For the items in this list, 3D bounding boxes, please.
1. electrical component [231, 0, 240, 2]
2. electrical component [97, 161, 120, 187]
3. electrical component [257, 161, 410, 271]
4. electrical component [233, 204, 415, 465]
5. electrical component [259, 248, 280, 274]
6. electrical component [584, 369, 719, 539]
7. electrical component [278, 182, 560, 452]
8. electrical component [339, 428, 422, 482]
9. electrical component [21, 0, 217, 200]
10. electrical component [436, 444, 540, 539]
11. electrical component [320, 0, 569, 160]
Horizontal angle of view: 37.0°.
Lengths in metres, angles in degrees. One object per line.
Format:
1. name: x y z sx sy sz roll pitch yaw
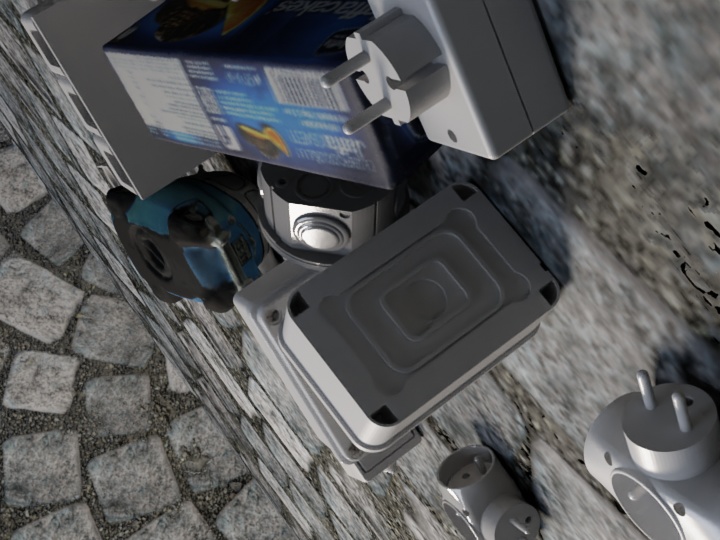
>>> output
1. electrical component: -0.064 -0.166 0.502 0.083 0.047 0.075 53 165 7
2. electrical component: -0.229 -0.104 1.106 0.081 0.064 0.042 60 165 -15
3. electrical component: -0.014 -0.043 0.552 0.080 0.080 0.051 48 158 26
4. electrical component: 0.003 0.033 0.607 0.108 0.109 0.056 60 167 -16
5. electrical component: -0.092 -0.008 0.942 0.040 0.040 0.046 36 149 51
6. electrical component: 0.128 0.073 0.433 0.077 0.044 0.079 35 155 52
7. electrical component: 0.026 0.023 0.505 0.078 0.113 0.057 51 162 12
8. electrical component: 0.005 0.131 0.894 0.096 0.062 0.061 57 165 -6
9. electrical component: -0.169 -0.142 0.794 0.062 0.089 0.150 27 149 60
10. electrical component: 0.095 0.168 0.733 0.079 0.044 0.077 26 147 60
11. electrical component: 0.021 -0.077 0.382 0.047 0.076 0.083 30 151 58
